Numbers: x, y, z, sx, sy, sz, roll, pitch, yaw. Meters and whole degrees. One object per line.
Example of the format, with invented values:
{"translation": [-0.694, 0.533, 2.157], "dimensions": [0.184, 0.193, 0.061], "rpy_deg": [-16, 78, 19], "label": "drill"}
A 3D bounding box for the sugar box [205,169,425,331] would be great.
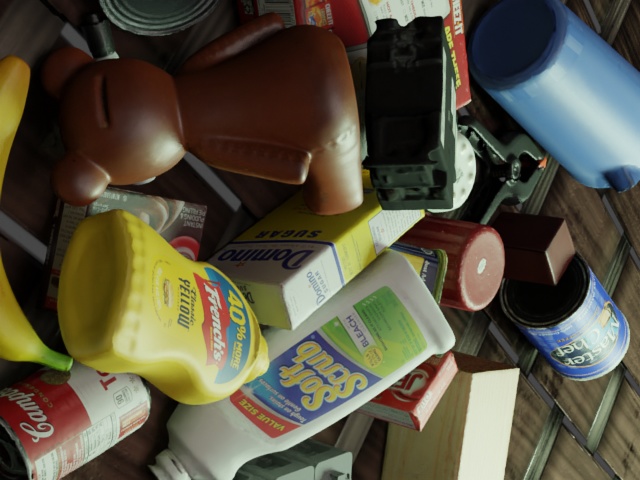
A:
{"translation": [-0.005, 0.001, 0.839], "dimensions": [0.175, 0.094, 0.048], "rpy_deg": [-37, 123, -40], "label": "sugar box"}

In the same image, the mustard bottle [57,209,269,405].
{"translation": [-0.090, 0.058, 0.710], "dimensions": [0.191, 0.058, 0.096], "rpy_deg": [37, 44, -53], "label": "mustard bottle"}

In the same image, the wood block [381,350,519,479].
{"translation": [0.121, 0.218, 1.044], "dimensions": [0.090, 0.090, 0.206], "rpy_deg": [2, 97, -50], "label": "wood block"}

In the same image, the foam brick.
{"translation": [0.220, 0.008, 1.126], "dimensions": [0.053, 0.078, 0.051], "rpy_deg": [-51, 131, -30], "label": "foam brick"}

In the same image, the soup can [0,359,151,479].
{"translation": [-0.168, 0.114, 0.688], "dimensions": [0.102, 0.069, 0.068], "rpy_deg": [-30, 120, -44], "label": "soup can"}

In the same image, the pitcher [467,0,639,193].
{"translation": [0.253, -0.164, 1.102], "dimensions": [0.242, 0.149, 0.145], "rpy_deg": [28, 92, -46], "label": "pitcher"}

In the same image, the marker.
{"translation": [-0.136, -0.095, 0.718], "dimensions": [0.020, 0.020, 0.121], "rpy_deg": [-38, 125, -39], "label": "marker"}

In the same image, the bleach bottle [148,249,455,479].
{"translation": [-0.019, 0.114, 0.829], "dimensions": [0.250, 0.068, 0.102], "rpy_deg": [-37, 106, -16], "label": "bleach bottle"}

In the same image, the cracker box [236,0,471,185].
{"translation": [0.033, -0.158, 0.868], "dimensions": [0.213, 0.072, 0.164], "rpy_deg": [-33, 124, -43], "label": "cracker box"}

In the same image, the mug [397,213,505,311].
{"translation": [0.127, 0.022, 1.012], "dimensions": [0.117, 0.082, 0.093], "rpy_deg": [13, 88, -51], "label": "mug"}

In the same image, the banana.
{"translation": [-0.198, -0.009, 0.643], "dimensions": [0.069, 0.037, 0.198], "rpy_deg": [-13, 106, -33], "label": "banana"}

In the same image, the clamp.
{"translation": [0.183, -0.061, 1.094], "dimensions": [0.171, 0.039, 0.120], "rpy_deg": [0, 99, -51], "label": "clamp"}

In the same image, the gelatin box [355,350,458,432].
{"translation": [0.069, 0.126, 0.959], "dimensions": [0.073, 0.089, 0.030], "rpy_deg": [-52, 133, -30], "label": "gelatin box"}

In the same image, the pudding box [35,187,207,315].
{"translation": [-0.133, 0.011, 0.729], "dimensions": [0.113, 0.039, 0.090], "rpy_deg": [10, 91, -51], "label": "pudding box"}

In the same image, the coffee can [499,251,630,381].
{"translation": [0.273, 0.082, 1.185], "dimensions": [0.140, 0.103, 0.102], "rpy_deg": [44, 65, -46], "label": "coffee can"}

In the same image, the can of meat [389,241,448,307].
{"translation": [0.054, 0.048, 0.925], "dimensions": [0.083, 0.058, 0.102], "rpy_deg": [14, 84, -19], "label": "can of meat"}

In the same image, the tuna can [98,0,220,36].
{"translation": [-0.104, -0.175, 0.689], "dimensions": [0.086, 0.086, 0.034], "rpy_deg": [26, 35, -50], "label": "tuna can"}
